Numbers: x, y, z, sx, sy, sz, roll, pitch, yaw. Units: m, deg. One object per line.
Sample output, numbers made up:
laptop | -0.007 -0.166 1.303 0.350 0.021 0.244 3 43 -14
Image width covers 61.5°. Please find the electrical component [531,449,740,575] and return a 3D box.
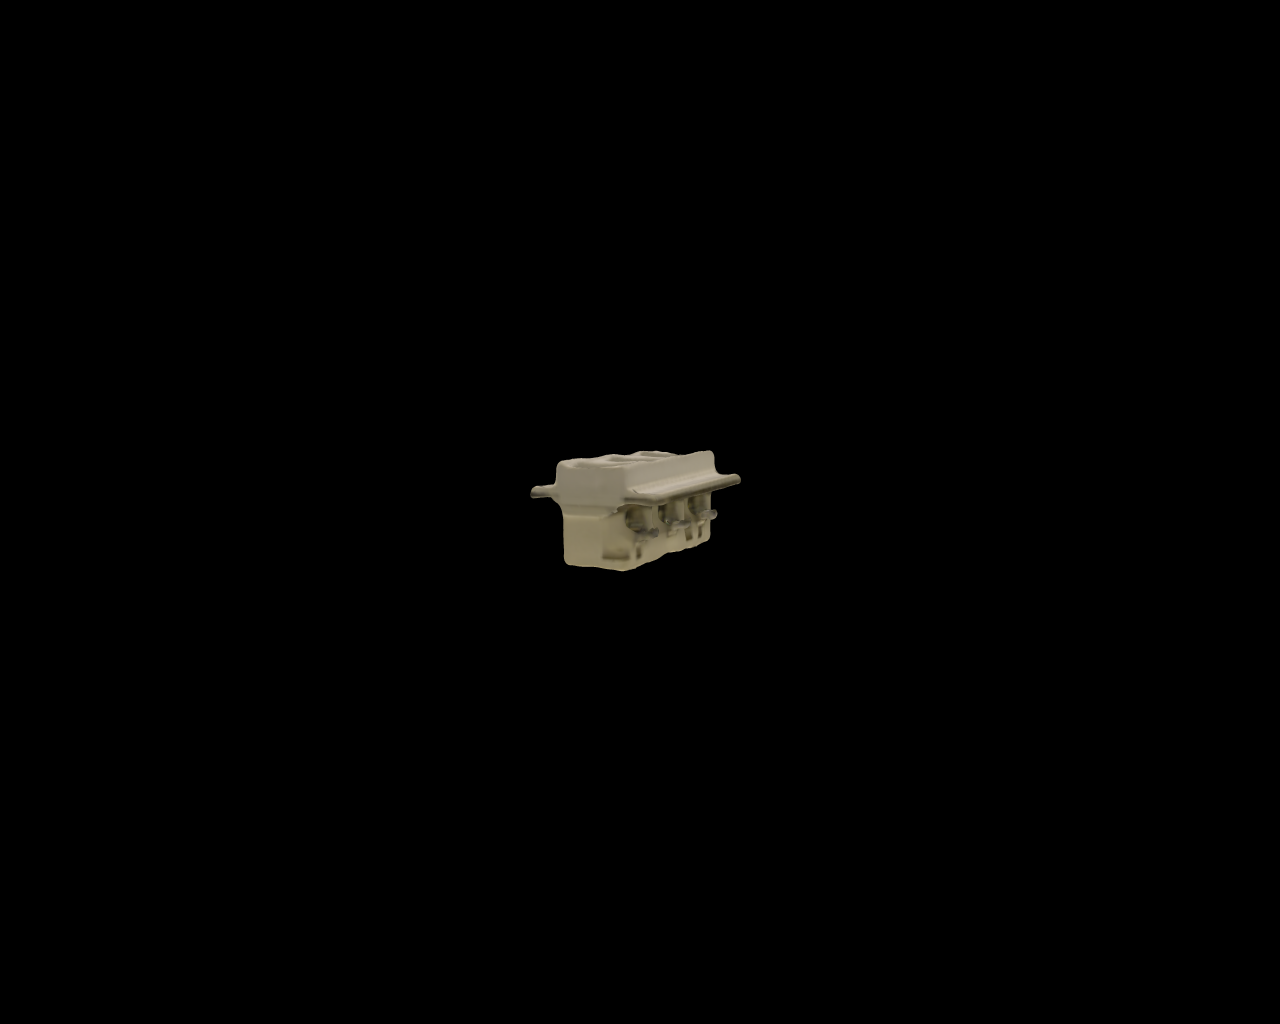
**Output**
electrical component | 0.001 -0.003 0.650 0.079 0.063 0.121 4 8 28
